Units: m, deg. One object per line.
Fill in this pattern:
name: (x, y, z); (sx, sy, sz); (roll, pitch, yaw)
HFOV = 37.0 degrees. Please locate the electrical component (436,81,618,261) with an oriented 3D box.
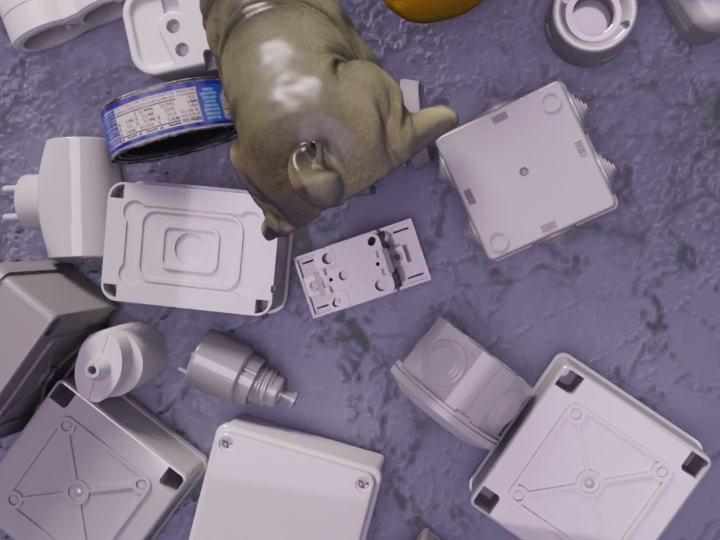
electrical component: (0.103, -0.060, 0.666); (0.100, 0.048, 0.099); (-25, 90, 12)

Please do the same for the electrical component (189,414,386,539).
electrical component: (-0.048, 0.161, 0.695); (0.109, 0.056, 0.108); (15, 95, 6)

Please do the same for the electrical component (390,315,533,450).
electrical component: (0.063, 0.070, 0.666); (0.080, 0.080, 0.051); (38, 92, 4)

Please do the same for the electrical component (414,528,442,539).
electrical component: (0.048, 0.226, 0.691); (0.083, 0.047, 0.075); (40, 97, 4)

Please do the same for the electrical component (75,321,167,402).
electrical component: (-0.157, 0.059, 0.691); (0.043, 0.081, 0.043); (0, 93, 7)

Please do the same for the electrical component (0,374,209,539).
electrical component: (-0.176, 0.140, 0.711); (0.109, 0.056, 0.108); (37, 97, 4)

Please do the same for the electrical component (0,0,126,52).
electrical component: (-0.173, -0.201, 0.694); (0.138, 0.052, 0.073); (-21, 91, 7)

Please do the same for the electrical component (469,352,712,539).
electrical component: (0.141, 0.126, 0.670); (0.109, 0.056, 0.108); (34, 97, 4)

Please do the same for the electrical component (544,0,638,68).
electrical component: (0.142, -0.155, 0.659); (0.055, 0.047, 0.055); (0, 93, 7)

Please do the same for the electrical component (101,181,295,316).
electrical component: (-0.102, -0.015, 0.692); (0.113, 0.057, 0.078); (6, 94, 7)

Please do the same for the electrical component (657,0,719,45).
electrical component: (0.202, -0.188, 0.643); (0.054, 0.059, 0.095); (-33, 89, 8)

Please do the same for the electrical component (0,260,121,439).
electrical component: (-0.220, 0.051, 0.684); (0.056, 0.109, 0.108); (38, 97, 6)

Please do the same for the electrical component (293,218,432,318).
electrical component: (0.000, 0.000, 0.677); (0.081, 0.064, 0.042); (-19, 91, 7)

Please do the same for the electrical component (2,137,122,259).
electrical component: (-0.200, -0.046, 0.709); (0.079, 0.044, 0.077); (-2, 89, 13)

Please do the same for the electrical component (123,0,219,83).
electrical component: (-0.093, -0.154, 0.683); (0.095, 0.059, 0.053); (-11, 92, 8)

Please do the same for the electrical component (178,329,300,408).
electrical component: (-0.077, 0.069, 0.702); (0.078, 0.040, 0.040); (24, 96, 6)

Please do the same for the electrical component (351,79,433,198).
electrical component: (0.014, -0.088, 0.674); (0.057, 0.058, 0.078); (-8, 92, 10)
